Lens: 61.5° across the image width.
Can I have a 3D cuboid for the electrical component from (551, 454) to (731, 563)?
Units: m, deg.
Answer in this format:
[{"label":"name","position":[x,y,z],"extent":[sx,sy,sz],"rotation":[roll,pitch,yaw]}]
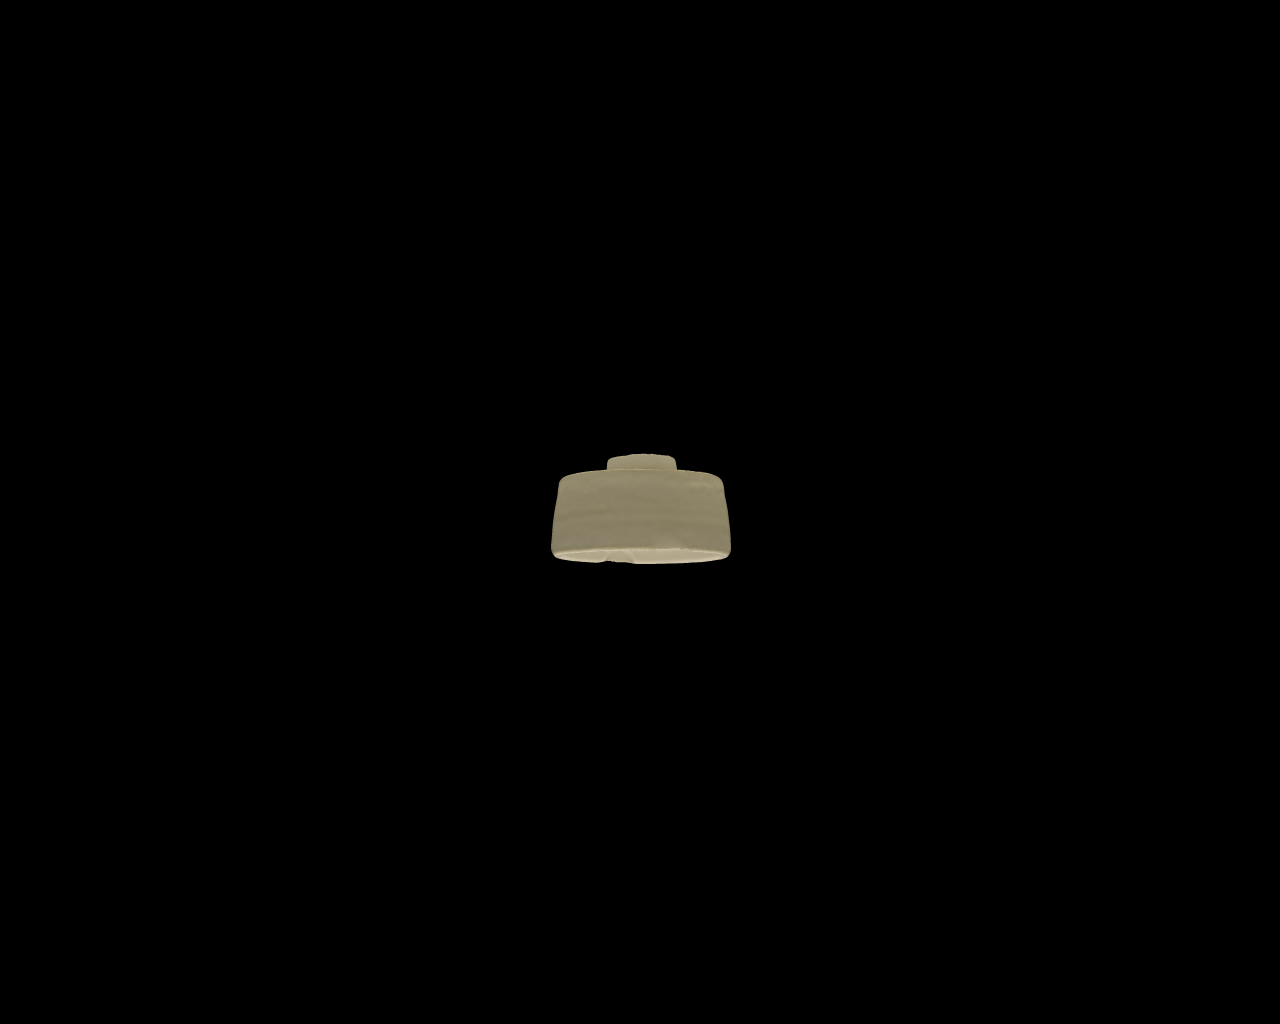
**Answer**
[{"label":"electrical component","position":[0.001,-0.003,0.650],"extent":[0.108,0.060,0.108],"rotation":[0,-7,0]}]
